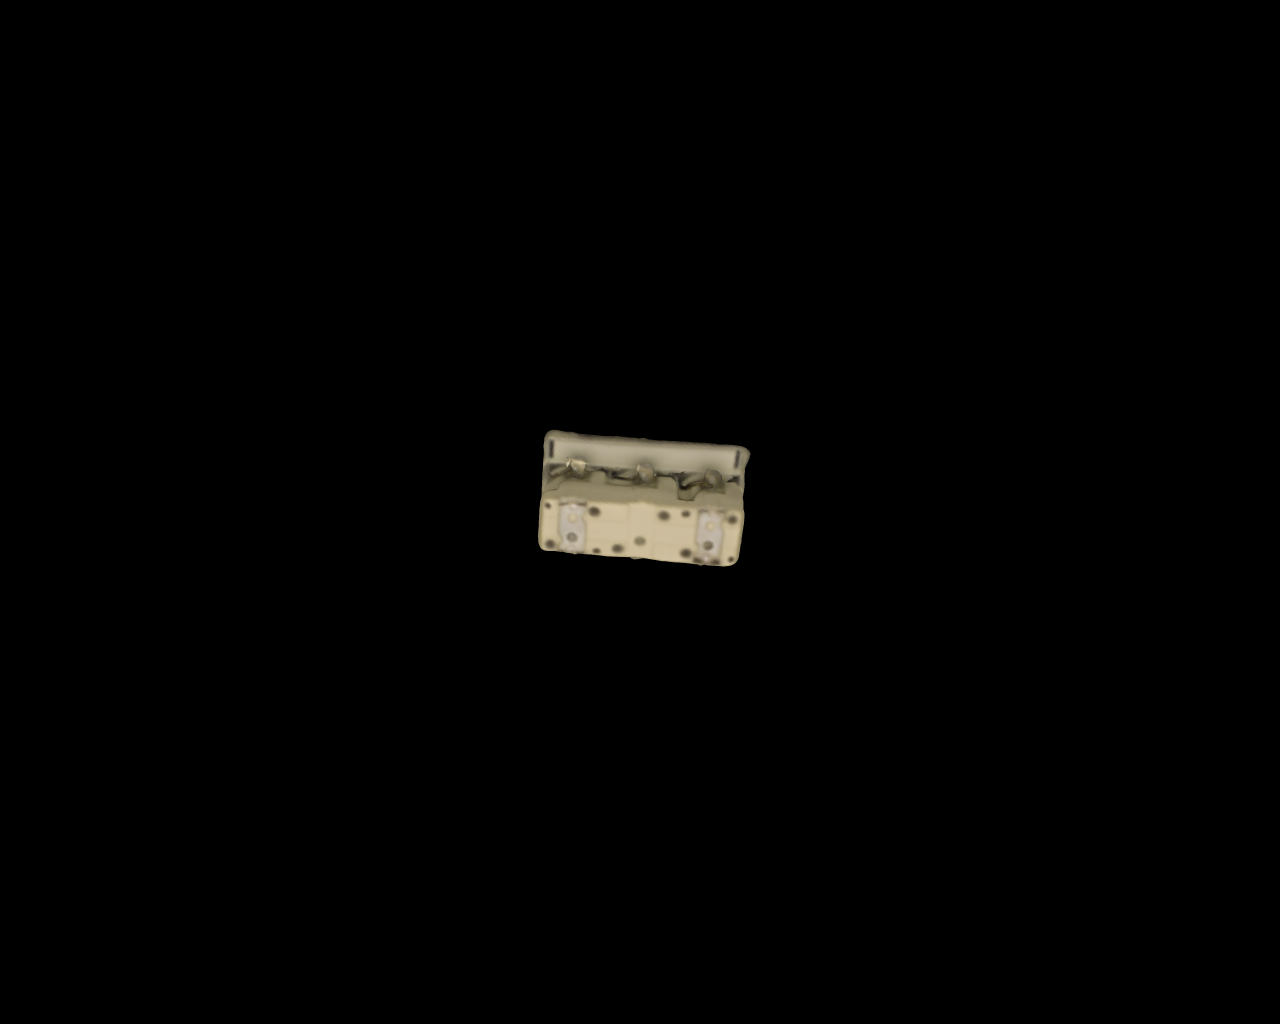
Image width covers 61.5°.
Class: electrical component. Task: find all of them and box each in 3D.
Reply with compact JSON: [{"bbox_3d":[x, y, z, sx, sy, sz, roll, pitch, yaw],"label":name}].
[{"bbox_3d":[0.001,-0.003,0.650,0.121,0.078,0.063,5,31,-3],"label":"electrical component"}]
